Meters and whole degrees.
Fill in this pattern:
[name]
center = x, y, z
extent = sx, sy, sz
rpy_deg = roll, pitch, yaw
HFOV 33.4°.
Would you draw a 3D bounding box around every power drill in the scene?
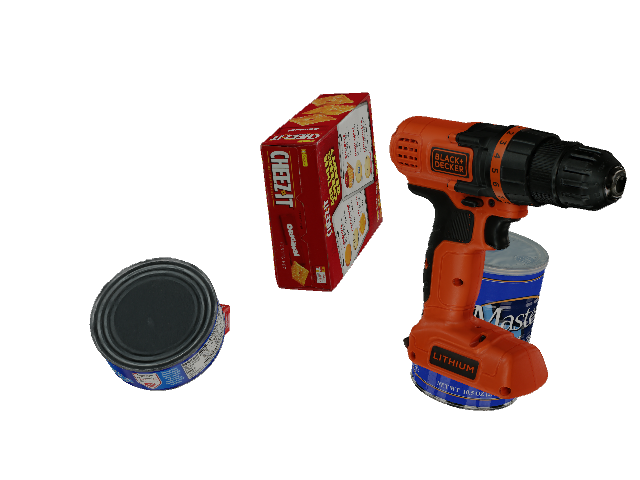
[power drill]
center = 0.125, 0.011, 0.748
extent = 0.057, 0.188, 0.185
rpy_deg = -13, 21, -40

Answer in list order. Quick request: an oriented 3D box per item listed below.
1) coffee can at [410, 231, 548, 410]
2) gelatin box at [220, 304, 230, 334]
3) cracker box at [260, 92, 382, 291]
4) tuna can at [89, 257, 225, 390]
[coffee can]
center = 0.143, 0.069, 0.975
extent = 0.103, 0.140, 0.103
rpy_deg = 7, 21, -3
[gelatin box]
center = -0.137, 0.076, 0.964
extent = 0.089, 0.030, 0.073
rpy_deg = 8, 20, 20
[cracker box]
center = 0.005, -0.060, 1.185
extent = 0.072, 0.164, 0.213
rpy_deg = 0, 21, 19
[tuna can]
center = -0.107, 0.056, 0.712
extent = 0.086, 0.086, 0.034
rpy_deg = 0, -33, 10
